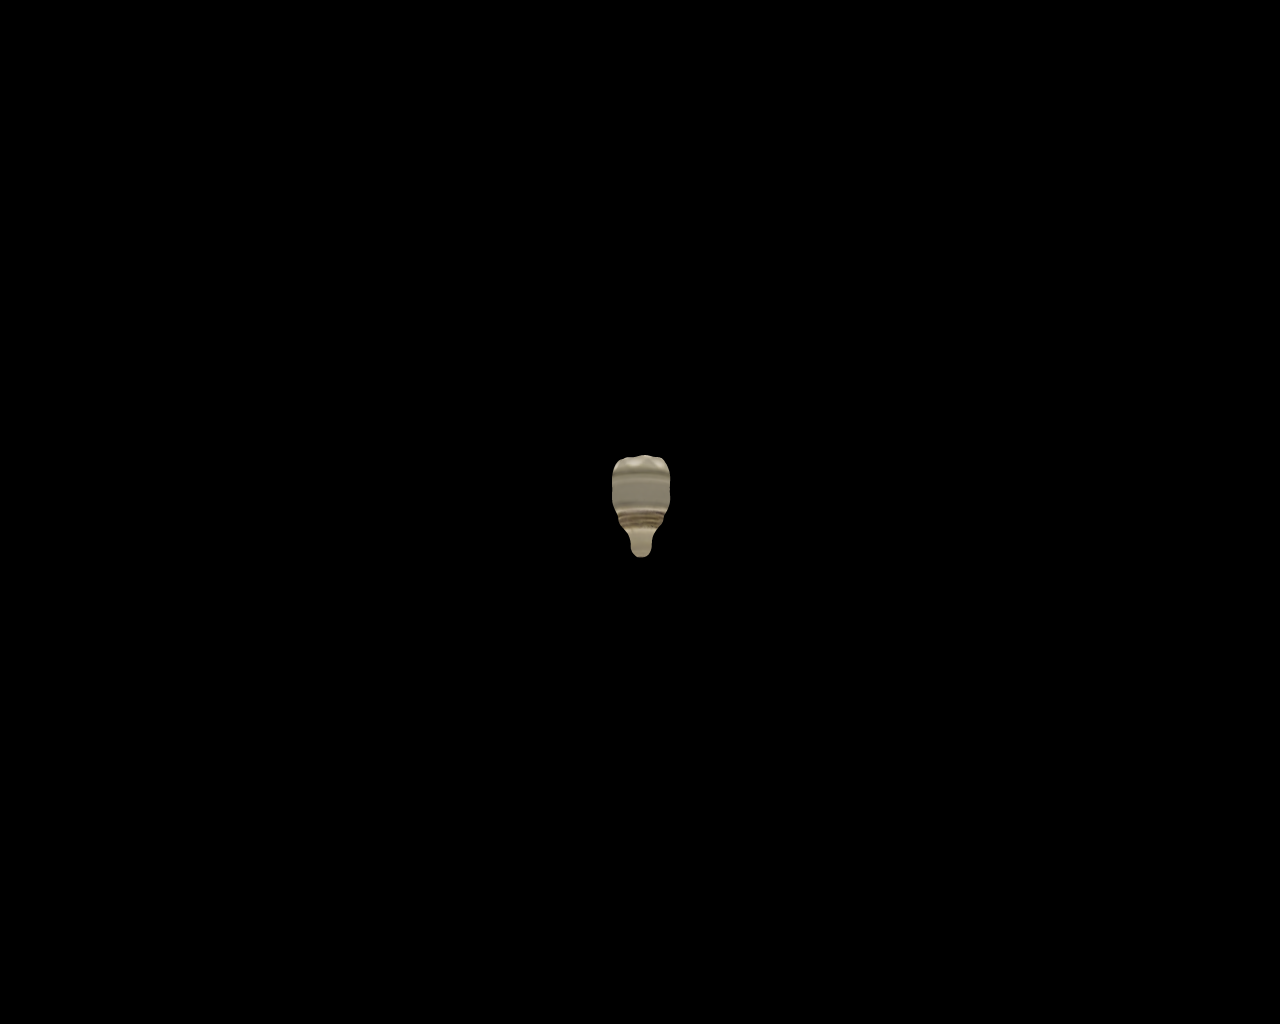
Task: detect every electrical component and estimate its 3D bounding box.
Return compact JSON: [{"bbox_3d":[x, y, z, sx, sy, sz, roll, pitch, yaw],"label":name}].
[{"bbox_3d":[0.001,-0.003,0.650,0.035,0.061,0.035,0,-6,0],"label":"electrical component"}]
